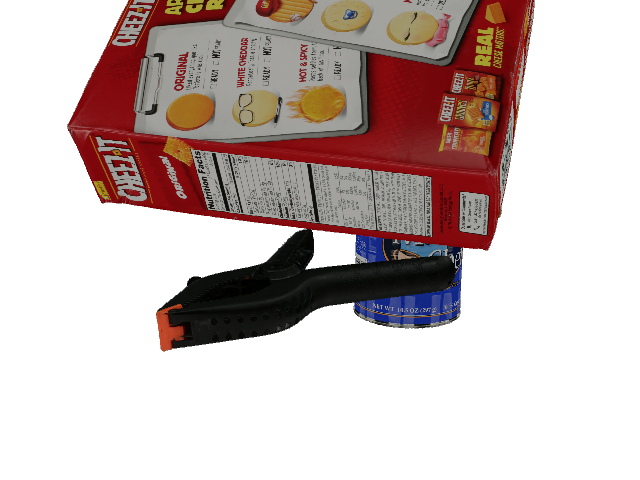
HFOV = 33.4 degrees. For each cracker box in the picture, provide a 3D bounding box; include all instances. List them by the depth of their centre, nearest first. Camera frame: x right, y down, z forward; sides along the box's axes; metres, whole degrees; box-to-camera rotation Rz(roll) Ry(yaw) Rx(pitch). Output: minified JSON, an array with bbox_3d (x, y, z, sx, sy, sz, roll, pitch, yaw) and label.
[{"bbox_3d":[-0.001,-0.086,0.571,0.214,0.164,0.072,7,-36,12],"label":"cracker box"}]

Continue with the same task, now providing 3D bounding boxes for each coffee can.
[{"bbox_3d":[0.083,0.000,0.998,0.103,0.140,0.103,1,15,0],"label":"coffee can"}]

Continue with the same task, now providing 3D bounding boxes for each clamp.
[{"bbox_3d":[-0.019,0.034,0.750,0.165,0.036,0.209,7,19,41],"label":"clamp"}]

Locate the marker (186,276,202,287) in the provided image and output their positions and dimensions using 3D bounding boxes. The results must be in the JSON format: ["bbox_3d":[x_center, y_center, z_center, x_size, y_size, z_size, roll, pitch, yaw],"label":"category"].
[{"bbox_3d":[-0.123,0.064,1.002,0.020,0.020,0.121,0,21,1],"label":"marker"}]
